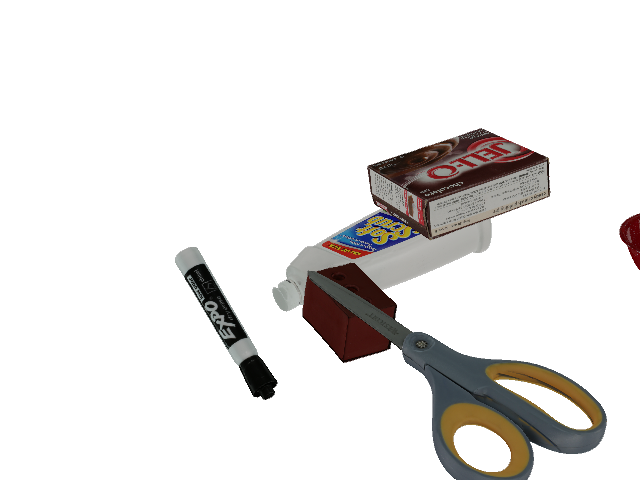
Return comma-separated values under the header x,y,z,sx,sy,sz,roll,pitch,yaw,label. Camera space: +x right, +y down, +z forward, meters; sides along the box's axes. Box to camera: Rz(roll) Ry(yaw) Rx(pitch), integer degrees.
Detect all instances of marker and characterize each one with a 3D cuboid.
x,y,z,sx,sy,sz,roll,pitch,yaw,label
-0.064,0.056,0.727,0.020,0.121,0.020,-27,-24,-14,marker

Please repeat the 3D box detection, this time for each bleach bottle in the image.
x,y,z,sx,sy,sz,roll,pitch,yaw,label
0.064,0.017,1.186,0.250,0.068,0.103,-26,42,-24,bleach bottle

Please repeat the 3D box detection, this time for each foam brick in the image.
x,y,z,sx,sy,sz,roll,pitch,yaw,label
0.026,0.064,0.967,0.052,0.051,0.078,-13,36,-27,foam brick

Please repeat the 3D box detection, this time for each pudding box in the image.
x,y,z,sx,sy,sz,roll,pitch,yaw,label
0.107,-0.046,0.828,0.113,0.039,0.090,-21,27,-19,pudding box

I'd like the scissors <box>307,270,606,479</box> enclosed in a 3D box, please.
x,y,z,sx,sy,sz,roll,pitch,yaw,label
0.051,0.073,0.573,0.202,0.016,0.096,20,42,28,scissors

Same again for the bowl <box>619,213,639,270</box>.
x,y,z,sx,sy,sz,roll,pitch,yaw,label
0.403,0.018,1.146,0.162,0.055,0.162,-3,24,1,bowl
